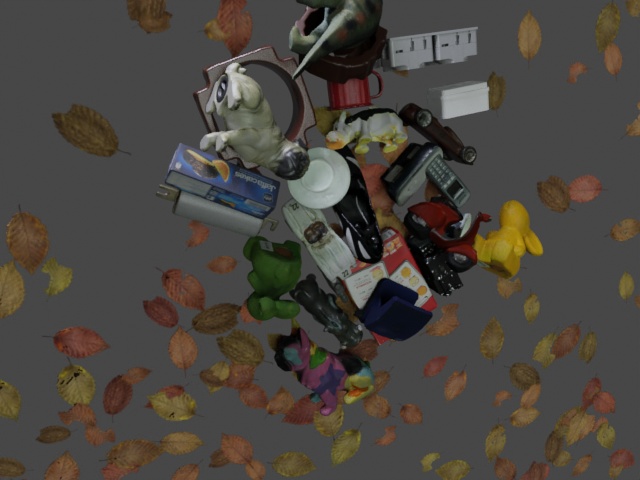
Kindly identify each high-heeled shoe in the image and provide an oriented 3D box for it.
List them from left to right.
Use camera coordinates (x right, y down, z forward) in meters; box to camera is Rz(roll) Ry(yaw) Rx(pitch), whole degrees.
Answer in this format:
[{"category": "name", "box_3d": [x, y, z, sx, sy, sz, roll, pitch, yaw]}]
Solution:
[{"category": "high-heeled shoe", "box_3d": [0.075, -0.075, 1.092, 0.086, 0.145, 0.248, -15, 105, -15]}]

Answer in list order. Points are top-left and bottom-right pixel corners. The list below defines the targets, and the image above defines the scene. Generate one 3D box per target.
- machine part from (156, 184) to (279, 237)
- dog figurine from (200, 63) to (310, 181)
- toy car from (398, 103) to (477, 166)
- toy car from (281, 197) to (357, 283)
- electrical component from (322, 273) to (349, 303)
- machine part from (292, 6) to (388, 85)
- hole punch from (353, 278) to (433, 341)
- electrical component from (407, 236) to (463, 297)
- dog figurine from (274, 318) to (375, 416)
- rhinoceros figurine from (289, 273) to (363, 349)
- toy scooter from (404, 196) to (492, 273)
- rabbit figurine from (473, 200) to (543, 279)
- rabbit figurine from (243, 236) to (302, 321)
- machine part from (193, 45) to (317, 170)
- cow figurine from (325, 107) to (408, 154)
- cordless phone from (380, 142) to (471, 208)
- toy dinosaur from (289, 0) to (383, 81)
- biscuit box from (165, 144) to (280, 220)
[{"category": "machine part", "box_3d": [-0.196, -0.063, 1.050, 0.243, 0.079, 0.079, 17, 99, -20]}, {"category": "dog figurine", "box_3d": [-0.096, -0.203, 0.953, 0.190, 0.121, 0.172, 9, 105, -34]}, {"category": "toy car", "box_3d": [0.253, -0.223, 1.141, 0.202, 0.089, 0.053, 31, 89, -22]}, {"category": "toy car", "box_3d": [-0.002, -0.003, 1.112, 0.073, 0.056, 0.201, -36, 88, -9]}, {"category": "electrical component", "box_3d": [0.030, 0.091, 1.169, 0.021, 0.063, 0.094, -32, 110, -6]}, {"category": "machine part", "box_3d": [0.035, -0.369, 1.001, 0.179, 0.056, 0.179, 2, 62, -5]}, {"category": "hole punch", "box_3d": [0.161, 0.160, 1.142, 0.142, 0.092, 0.115, 23, 103, -26]}, {"category": "electrical component", "box_3d": [0.246, 0.050, 1.199, 0.058, 0.115, 0.134, -35, 112, -10]}, {"category": "dog figurine", "box_3d": [0.006, 0.264, 1.188, 0.191, 0.108, 0.219, -25, 108, -9]}, {"category": "rhinoceros figurine", "box_3d": [0.018, 0.154, 1.158, 0.073, 0.112, 0.190, -45, 104, -4]}, {"category": "toy scooter", "box_3d": [0.273, -0.030, 1.114, 0.135, 0.075, 0.184, -44, 67, -4]}, {"category": "rabbit figurine", "box_3d": [0.446, -0.003, 1.252, 0.162, 0.122, 0.173, 27, 76, -25]}, {"category": "rabbit figurine", "box_3d": [-0.094, 0.100, 1.101, 0.121, 0.159, 0.170, 5, 118, -28]}, {"category": "machine part", "box_3d": [-0.123, -0.248, 1.019, 0.201, 0.087, 0.201, -24, 112, -9]}, {"category": "cow figurine", "box_3d": [0.086, -0.230, 1.094, 0.167, 0.068, 0.098, -4, 72, -19]}, {"category": "cordless phone", "box_3d": [0.237, -0.111, 1.172, 0.184, 0.089, 0.146, 41, 90, -27]}, {"category": "toy dinosaur", "box_3d": [0.048, -0.420, 0.938, 0.192, 0.131, 0.405, 4, 69, -4]}, {"category": "biscuit box", "box_3d": [-0.177, -0.105, 0.995, 0.202, 0.059, 0.063, 20, 61, -20]}]
